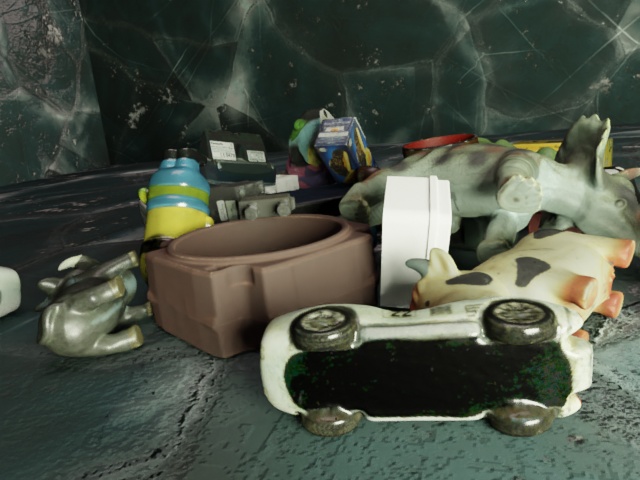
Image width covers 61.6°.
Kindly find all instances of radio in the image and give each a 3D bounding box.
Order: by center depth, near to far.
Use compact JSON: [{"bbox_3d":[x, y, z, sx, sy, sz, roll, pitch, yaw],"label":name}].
[{"bbox_3d":[-0.043,-0.035,0.850,0.230,0.073,0.131,-12,15,-17],"label":"radio"}]

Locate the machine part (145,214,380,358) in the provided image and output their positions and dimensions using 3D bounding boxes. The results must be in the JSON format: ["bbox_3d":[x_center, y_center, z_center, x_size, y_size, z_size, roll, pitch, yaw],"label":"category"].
[{"bbox_3d":[-0.057,0.032,0.548,0.201,0.087,0.202,-16,19,-39],"label":"machine part"}]

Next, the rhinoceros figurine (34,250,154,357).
[{"bbox_3d":[-0.231,0.063,0.544,0.112,0.073,0.190,-20,18,-11],"label":"rhinoceros figurine"}]

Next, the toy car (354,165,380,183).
[{"bbox_3d":[0.146,-0.073,0.879,0.202,0.053,0.089,19,-1,-31],"label":"toy car"}]

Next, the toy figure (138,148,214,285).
[{"bbox_3d":[-0.176,-0.023,0.650,0.082,0.180,0.089,-9,-13,37],"label":"toy figure"}]

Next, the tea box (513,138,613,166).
[{"bbox_3d":[0.445,-0.137,1.002,0.170,0.098,0.068,4,16,40],"label":"tea box"}]

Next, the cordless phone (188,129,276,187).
[{"bbox_3d":[-0.174,-0.092,0.858,0.146,0.088,0.184,-5,-17,-46],"label":"cordless phone"}]

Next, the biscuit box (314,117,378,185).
[{"bbox_3d":[0.060,-0.123,0.934,0.063,0.059,0.202,1,-30,27],"label":"biscuit box"}]

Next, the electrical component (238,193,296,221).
[{"bbox_3d":[-0.060,-0.039,0.616,0.063,0.021,0.094,-6,12,-2],"label":"electrical component"}]

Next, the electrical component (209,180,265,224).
[{"bbox_3d":[-0.113,-0.020,0.718,0.134,0.114,0.058,3,18,35],"label":"electrical component"}]

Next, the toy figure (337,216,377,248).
[{"bbox_3d":[-0.002,-0.004,0.727,0.155,0.064,0.058,-6,46,15],"label":"toy figure"}]

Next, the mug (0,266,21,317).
[{"bbox_3d":[-0.388,0.059,0.591,0.110,0.080,0.107,-3,4,37],"label":"mug"}]

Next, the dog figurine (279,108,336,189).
[{"bbox_3d":[-0.041,-0.139,1.045,0.219,0.108,0.191,-29,-34,23],"label":"dog figurine"}]

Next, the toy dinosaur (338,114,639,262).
[{"bbox_3d":[0.160,-0.055,0.611,0.405,0.131,0.192,6,32,35],"label":"toy dinosaur"}]

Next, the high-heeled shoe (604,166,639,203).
[{"bbox_3d":[0.384,-0.081,0.785,0.249,0.086,0.145,6,26,-27],"label":"high-heeled shoe"}]

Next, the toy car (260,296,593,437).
[{"bbox_3d":[0.062,0.077,0.335,0.202,0.073,0.056,-4,14,9],"label":"toy car"}]

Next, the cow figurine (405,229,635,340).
[{"bbox_3d":[0.153,0.041,0.427,0.127,0.085,0.195,15,27,43],"label":"cow figurine"}]

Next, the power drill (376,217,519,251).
[{"bbox_3d":[0.201,-0.045,0.769,0.207,0.085,0.232,-11,15,-36],"label":"power drill"}]

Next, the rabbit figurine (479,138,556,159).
[{"bbox_3d":[0.335,-0.112,0.903,0.170,0.121,0.159,9,-3,-12],"label":"rabbit figurine"}]
